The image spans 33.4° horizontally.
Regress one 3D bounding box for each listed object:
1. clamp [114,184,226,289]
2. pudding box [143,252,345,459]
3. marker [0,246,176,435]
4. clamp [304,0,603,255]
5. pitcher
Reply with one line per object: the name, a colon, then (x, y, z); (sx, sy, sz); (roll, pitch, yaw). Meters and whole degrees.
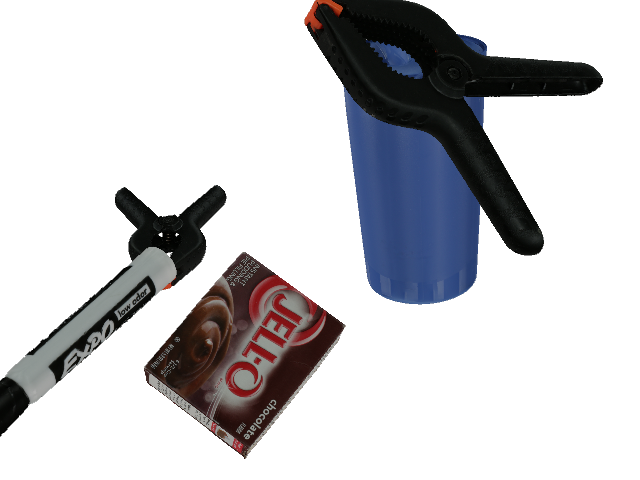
clamp: (-0.150, -0.011, 1.119); (0.120, 0.039, 0.171); (-12, 38, -8)
pudding box: (-0.051, 0.078, 0.732); (0.090, 0.113, 0.039); (35, -22, 10)
marker: (-0.106, 0.044, 0.455); (0.020, 0.020, 0.121); (0, 34, 42)
clamp: (0.082, -0.091, 0.699); (0.210, 0.164, 0.036); (24, -32, -9)
pitcher: (0.094, -0.072, 1.014); (0.149, 0.243, 0.145); (-18, 28, -26)
